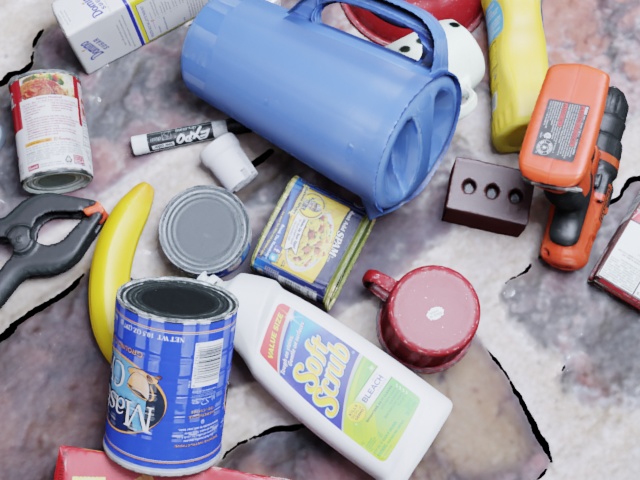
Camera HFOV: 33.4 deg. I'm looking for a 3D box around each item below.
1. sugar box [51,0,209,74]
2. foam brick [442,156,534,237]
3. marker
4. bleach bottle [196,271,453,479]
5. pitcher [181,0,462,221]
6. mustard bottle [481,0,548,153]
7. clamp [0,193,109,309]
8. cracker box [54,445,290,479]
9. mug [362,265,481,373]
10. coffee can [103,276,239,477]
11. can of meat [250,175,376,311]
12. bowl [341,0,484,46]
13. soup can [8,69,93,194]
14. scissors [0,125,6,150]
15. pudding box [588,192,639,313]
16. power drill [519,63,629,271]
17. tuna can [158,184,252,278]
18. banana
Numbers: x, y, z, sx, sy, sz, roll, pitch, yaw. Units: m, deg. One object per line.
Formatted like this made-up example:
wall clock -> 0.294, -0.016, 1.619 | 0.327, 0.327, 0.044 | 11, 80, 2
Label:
sugar box -> -0.164, -0.232, 1.024 | 0.176, 0.093, 0.048 | -27, 77, -6
foam brick -> 0.157, -0.039, 0.997 | 0.078, 0.051, 0.053 | 12, 77, 3
marker -> -0.121, -0.102, 1.031 | 0.121, 0.020, 0.020 | -12, 77, -3
bleach bottle -> -0.012, 0.115, 0.950 | 0.251, 0.068, 0.102 | 33, 81, 6
pitcher -> -0.001, -0.143, 0.954 | 0.243, 0.145, 0.149 | 30, 74, 24
mustard bottle -> 0.185, -0.185, 1.008 | 0.058, 0.096, 0.191 | -3, 77, 2
clamp -> -0.286, -0.002, 0.999 | 0.171, 0.039, 0.120 | -32, 85, -11
cracker box -> -0.130, 0.273, 0.916 | 0.213, 0.072, 0.164 | 8, 78, 2
mug -> 0.089, 0.062, 0.958 | 0.117, 0.081, 0.093 | 36, 79, 8
coffee can -> -0.127, 0.113, 0.903 | 0.103, 0.102, 0.140 | 9, 107, 2
can of meat -> -0.007, 0.001, 0.987 | 0.084, 0.057, 0.102 | 26, 78, 8
bowl -> 0.096, -0.269, 1.050 | 0.162, 0.055, 0.162 | 0, 77, 0
soup can -> -0.254, -0.101, 1.007 | 0.068, 0.068, 0.102 | -10, 78, -2
scissors -> -0.403, -0.075, 1.028 | 0.201, 0.016, 0.096 | -27, 76, -6
pudding box -> 0.317, 0.014, 0.991 | 0.090, 0.039, 0.113 | 32, 81, 6
power drill -> 0.230, -0.081, 0.940 | 0.057, 0.187, 0.184 | 11, 76, 24
tuna can -> -0.107, -0.006, 1.001 | 0.086, 0.034, 0.086 | 0, 77, 0
banana -> -0.181, 0.043, 0.991 | 0.069, 0.037, 0.198 | -3, 78, -20
